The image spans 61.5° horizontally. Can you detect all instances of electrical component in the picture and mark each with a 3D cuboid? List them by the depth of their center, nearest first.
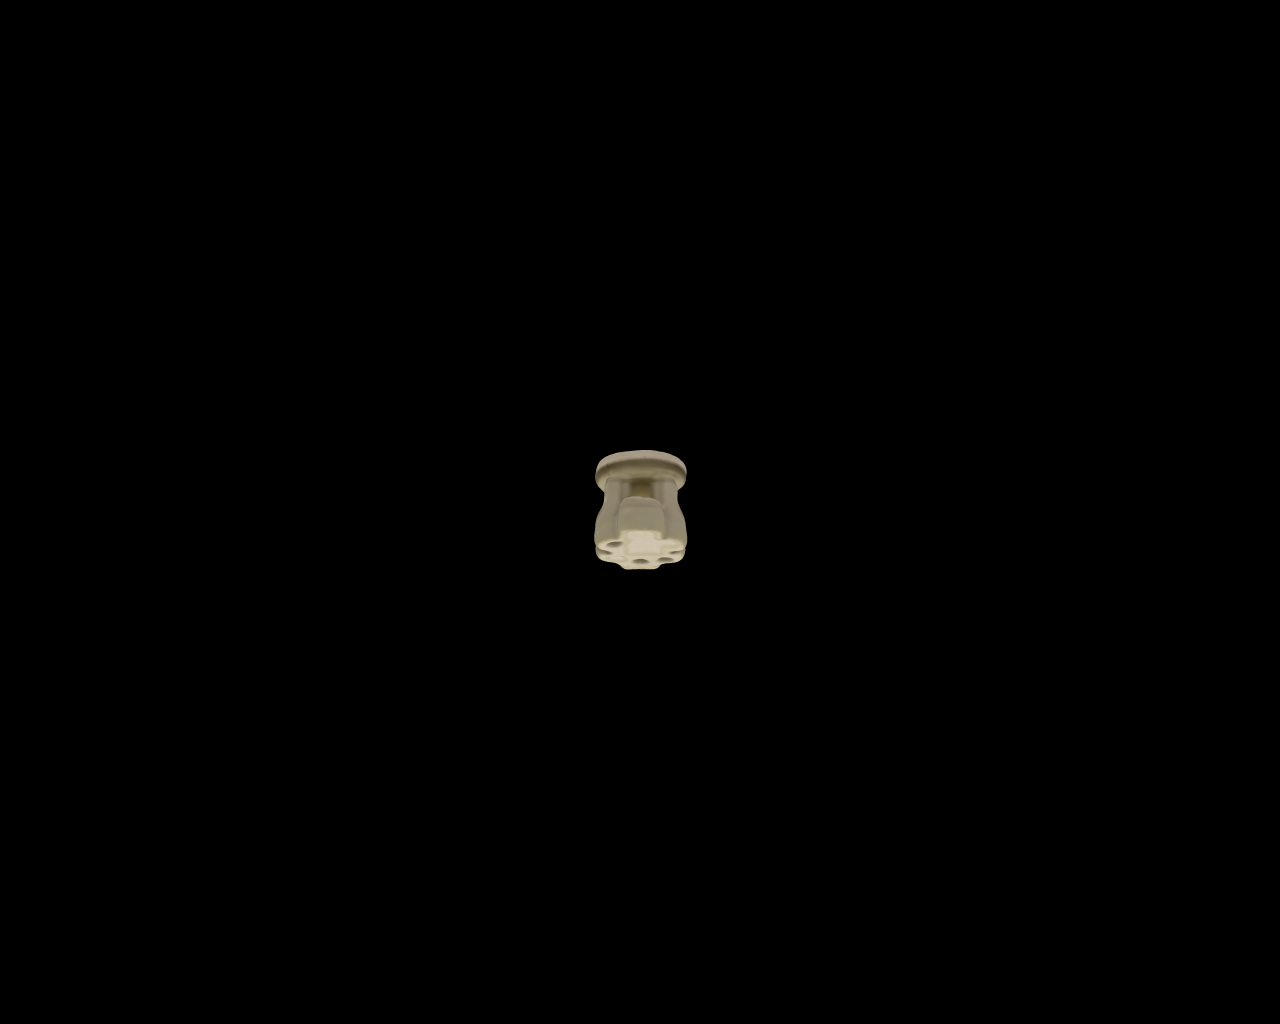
[{"bbox_3d":[0.001,-0.003,0.650,0.058,0.057,0.078,0,-21,0],"label":"electrical component"}]
